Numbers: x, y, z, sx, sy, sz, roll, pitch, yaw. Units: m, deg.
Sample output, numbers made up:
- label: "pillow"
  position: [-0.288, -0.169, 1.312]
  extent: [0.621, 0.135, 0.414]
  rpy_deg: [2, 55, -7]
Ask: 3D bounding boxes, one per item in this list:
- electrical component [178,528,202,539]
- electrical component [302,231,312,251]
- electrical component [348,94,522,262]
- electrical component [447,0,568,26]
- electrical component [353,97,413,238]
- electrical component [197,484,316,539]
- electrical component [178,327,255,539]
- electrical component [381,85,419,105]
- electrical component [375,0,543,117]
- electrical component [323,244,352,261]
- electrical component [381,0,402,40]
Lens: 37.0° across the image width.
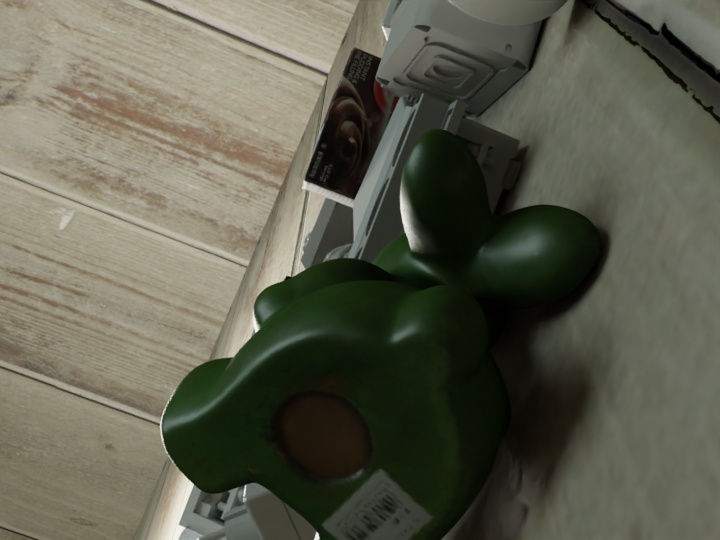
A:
- label: "electrical component"
  position: [-0.088, 0.203, 0.747]
  extent: [0.080, 0.051, 0.080]
  rpy_deg: [-27, 45, 30]
- label: "electrical component"
  position: [-0.033, -0.009, 1.051]
  extent: [0.062, 0.048, 0.048]
  rpy_deg: [-91, 23, -53]
- label: "electrical component"
  position: [0.036, -0.024, 0.582]
  extent: [0.079, 0.063, 0.121]
  rpy_deg: [178, 113, -81]
- label: "electrical component"
  position: [0.085, -0.190, 0.560]
  extent: [0.060, 0.108, 0.108]
  rpy_deg: [-30, 38, 67]
- label: "electrical component"
  position: [0.034, -0.062, 0.737]
  extent: [0.099, 0.048, 0.099]
  rpy_deg: [-92, 25, -70]
- label: "electrical component"
  position: [-0.050, 0.142, 0.585]
  extent: [0.077, 0.065, 0.047]
  rpy_deg: [-22, 14, 2]
- label: "electrical component"
  position: [-0.039, 0.100, 0.667]
  extent: [0.150, 0.062, 0.089]
  rpy_deg: [-69, -24, -7]
- label: "electrical component"
  position: [0.047, -0.129, 0.782]
  extent: [0.043, 0.062, 0.043]
  rpy_deg: [-158, 90, -81]
- label: "electrical component"
  position: [0.063, -0.149, 0.680]
  extent: [0.113, 0.078, 0.057]
  rpy_deg: [146, 143, -75]
- label: "electrical component"
  position: [0.000, 0.000, 0.823]
  extent: [0.062, 0.048, 0.048]
  rpy_deg: [-26, 42, 67]
- label: "electrical component"
  position: [0.061, -0.188, 0.857]
  extent: [0.076, 0.066, 0.047]
  rpy_deg: [59, -133, -63]
